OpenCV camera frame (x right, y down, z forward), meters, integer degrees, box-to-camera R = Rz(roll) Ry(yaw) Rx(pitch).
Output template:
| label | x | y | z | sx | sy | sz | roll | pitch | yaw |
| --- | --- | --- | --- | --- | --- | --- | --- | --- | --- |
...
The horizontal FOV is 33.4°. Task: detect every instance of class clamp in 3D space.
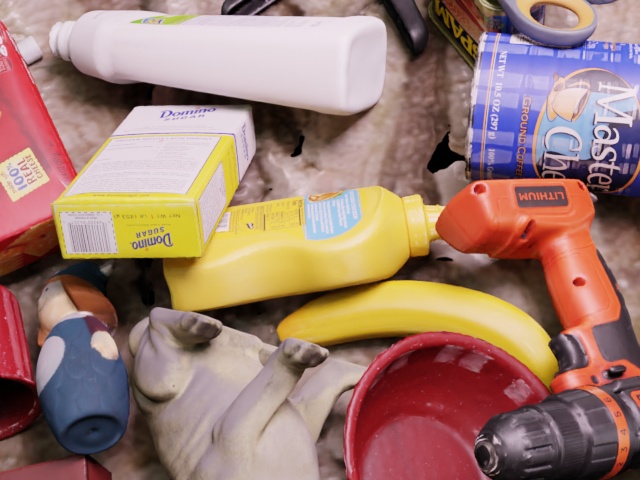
| label | x | y | z | sx | sy | sz | roll | pitch | yaw |
| --- | --- | --- | --- | --- | --- | --- | --- | --- | --- |
| clamp | 0.014 | -0.241 | 0.858 | 0.164 | 0.036 | 0.210 | 5 | 65 | 9 |

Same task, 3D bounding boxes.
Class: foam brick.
| label | x | y | z | sx | sy | sz | roll | pitch | yaw |
| --- | --- | --- | --- | --- | --- | --- | --- | --- | --- |
| foam brick | -0.173 | 0.171 | 0.666 | 0.078 | 0.051 | 0.053 | -12 | 63 | 2 |

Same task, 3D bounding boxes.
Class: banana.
| label | x | y | z | sx | sy | sz | roll | pitch | yaw |
| --- | --- | --- | --- | --- | --- | --- | --- | --- | --- |
| banana | 0.072 | 0.060 | 0.695 | 0.198 | 0.037 | 0.069 | 14 | 65 | 15 |

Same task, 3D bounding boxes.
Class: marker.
| label | x | y | z | sx | sy | sz | roll | pitch | yaw |
| --- | --- | --- | --- | --- | --- | --- | --- | --- | --- |
| marker | -0.278 | -0.125 | 0.851 | 0.121 | 0.020 | 0.020 | -32 | 63 | -9 |

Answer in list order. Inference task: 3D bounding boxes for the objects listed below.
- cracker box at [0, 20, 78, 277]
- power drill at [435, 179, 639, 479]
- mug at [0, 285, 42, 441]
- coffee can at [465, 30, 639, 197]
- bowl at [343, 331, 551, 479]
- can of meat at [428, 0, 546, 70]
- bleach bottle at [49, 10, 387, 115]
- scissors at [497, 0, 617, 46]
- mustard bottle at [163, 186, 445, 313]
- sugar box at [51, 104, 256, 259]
| label | x | y | z | sx | sy | sz | roll | pitch | yaw |
| --- | --- | --- | --- | --- | --- | --- | --- | --- | --- |
| cracker box | -0.284 | -0.040 | 0.735 | 0.213 | 0.072 | 0.164 | -24 | 72 | -12 |
| power drill | 0.139 | 0.053 | 0.636 | 0.184 | 0.057 | 0.188 | -2 | 58 | -34 |
| mug | -0.245 | 0.082 | 0.699 | 0.117 | 0.093 | 0.081 | -12 | 56 | -13 |
| coffee can | 0.174 | -0.083 | 0.716 | 0.140 | 0.103 | 0.102 | 7 | 64 | 12 |
| bowl | 0.075 | 0.138 | 0.622 | 0.162 | 0.055 | 0.162 | 13 | 59 | -22 |
| can of meat | 0.123 | -0.179 | 0.784 | 0.057 | 0.084 | 0.102 | -29 | 63 | -8 |
| bleach bottle | -0.084 | -0.140 | 0.799 | 0.251 | 0.102 | 0.068 | 9 | 107 | 20 |
| scissors | 0.104 | -0.170 | 0.719 | 0.202 | 0.016 | 0.096 | 6 | 52 | 12 |
| mustard bottle | -0.005 | 0.001 | 0.713 | 0.191 | 0.058 | 0.096 | -9 | 22 | 3 |
| sugar box | -0.104 | -0.044 | 0.719 | 0.093 | 0.048 | 0.176 | 0 | 24 | 9 |
